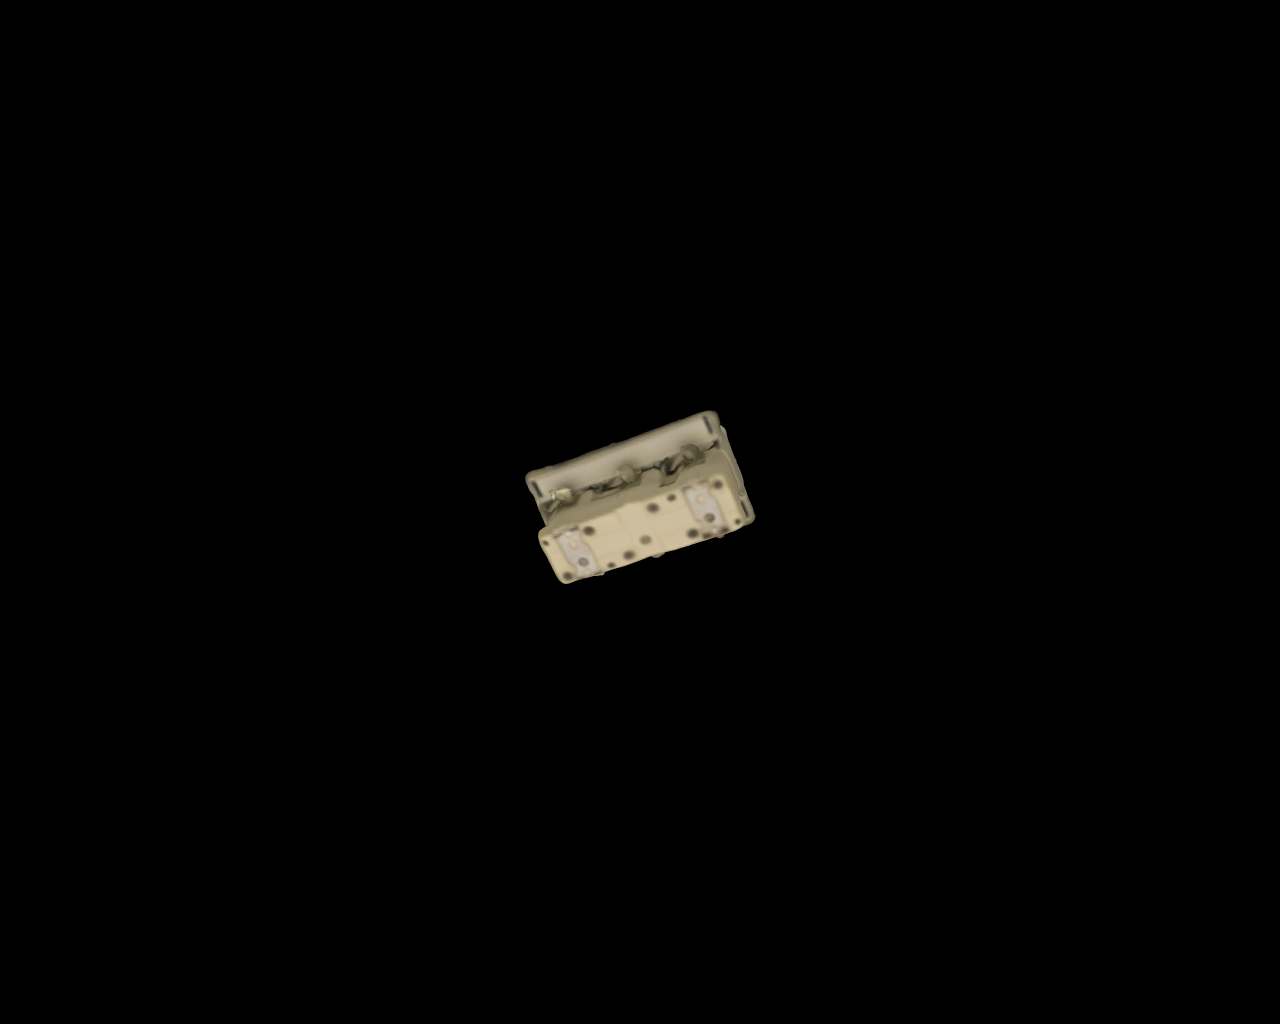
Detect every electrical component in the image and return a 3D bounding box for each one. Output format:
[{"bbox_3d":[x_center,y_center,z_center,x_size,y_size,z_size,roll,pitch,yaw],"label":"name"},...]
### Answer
[{"bbox_3d":[0.001,-0.003,0.650,0.121,0.078,0.063,-18,29,10],"label":"electrical component"}]
